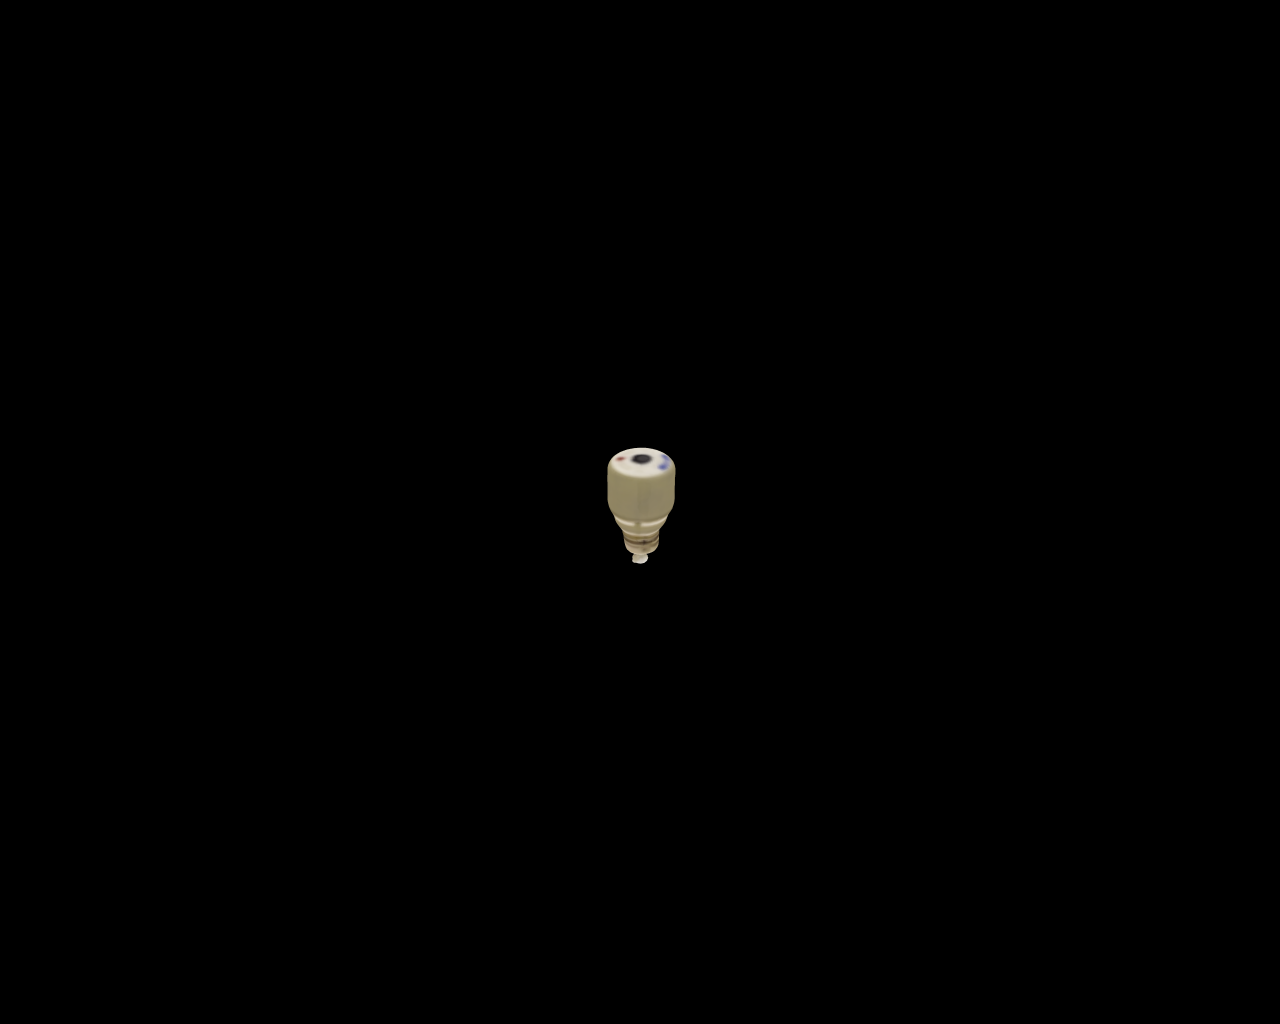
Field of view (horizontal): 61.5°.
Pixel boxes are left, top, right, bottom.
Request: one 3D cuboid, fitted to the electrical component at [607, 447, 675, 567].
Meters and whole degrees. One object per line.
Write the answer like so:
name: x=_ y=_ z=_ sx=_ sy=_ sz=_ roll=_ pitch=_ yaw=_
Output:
electrical component: x=0.001 y=-0.003 z=0.650 sx=0.040 sy=0.078 sz=0.040 roll=0 pitch=31 yaw=0
